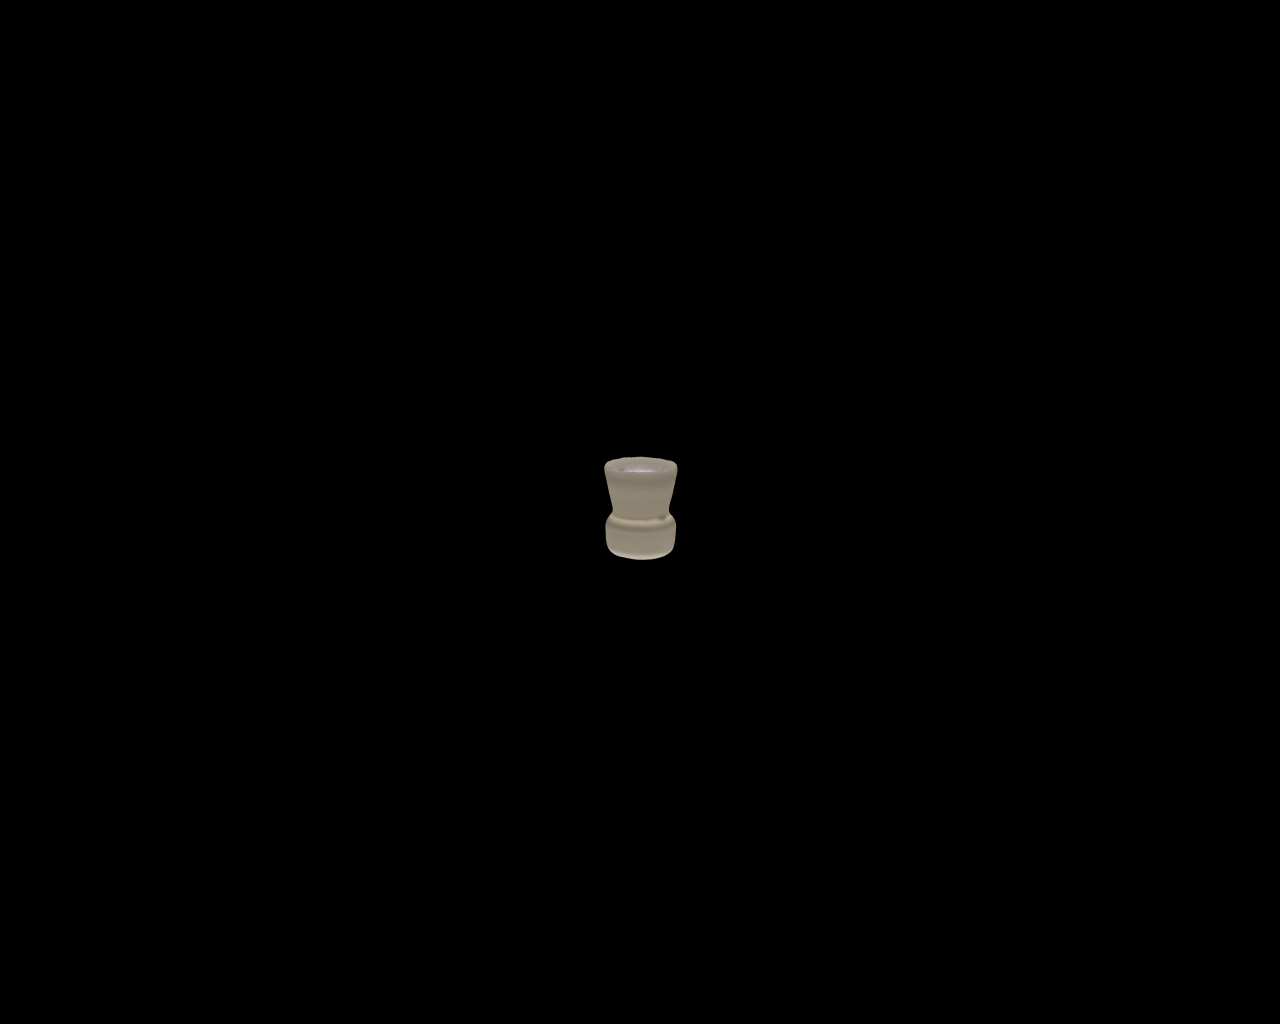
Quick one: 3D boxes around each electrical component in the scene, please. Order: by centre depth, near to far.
[{"bbox_3d":[0.001,-0.003,0.650,0.045,0.055,0.045,0,16,0],"label":"electrical component"}]
